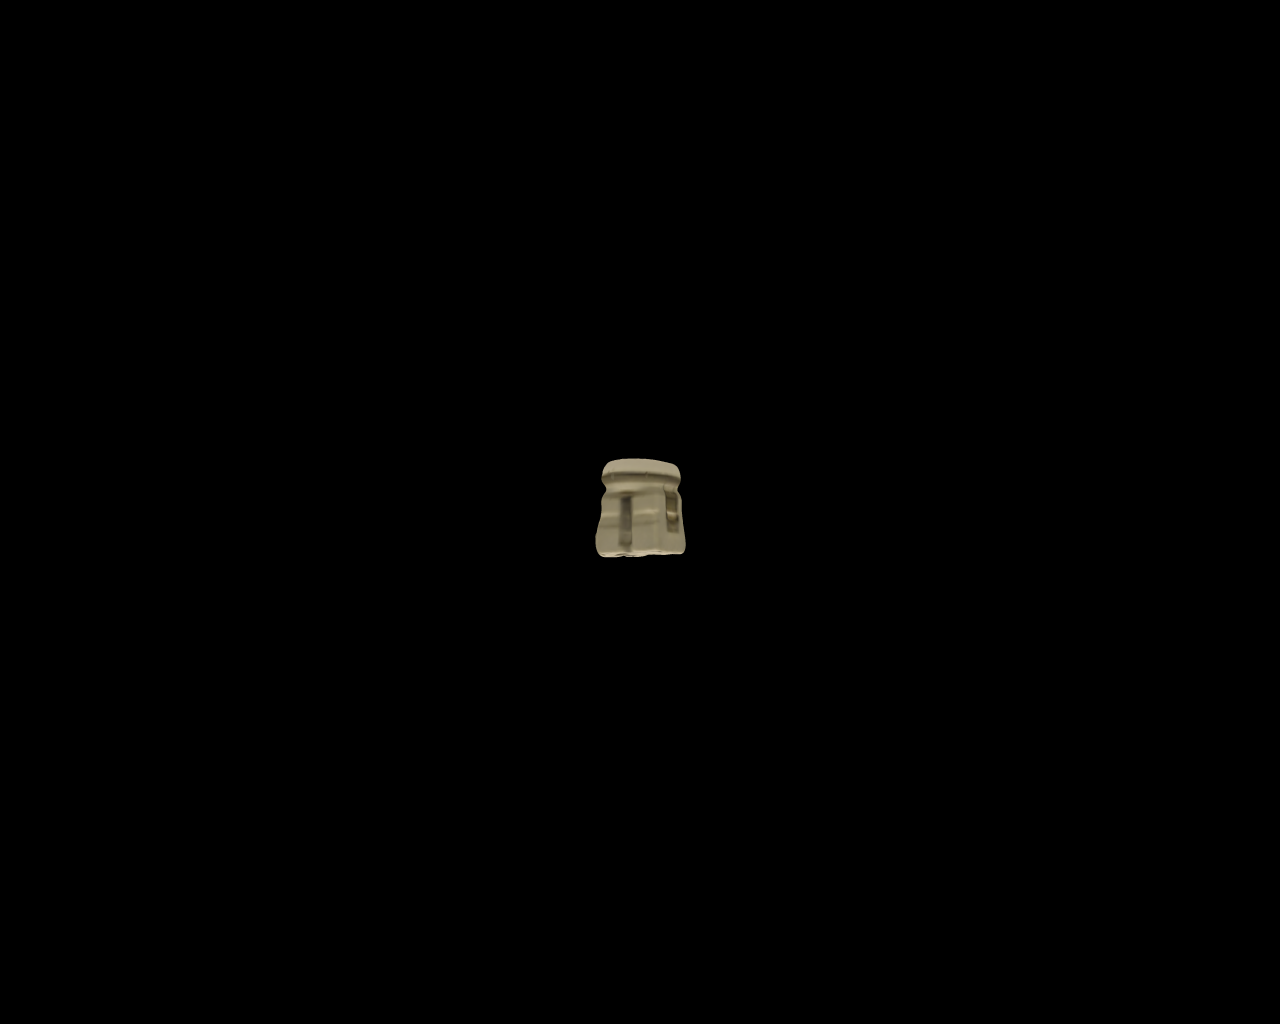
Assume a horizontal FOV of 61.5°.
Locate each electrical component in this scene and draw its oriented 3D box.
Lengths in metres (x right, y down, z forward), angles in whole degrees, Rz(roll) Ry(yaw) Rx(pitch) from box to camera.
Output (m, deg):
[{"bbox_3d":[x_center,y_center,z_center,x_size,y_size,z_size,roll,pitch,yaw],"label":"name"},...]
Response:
[{"bbox_3d":[0.001,-0.003,0.650,0.066,0.055,0.048,-4,-7,29],"label":"electrical component"}]
